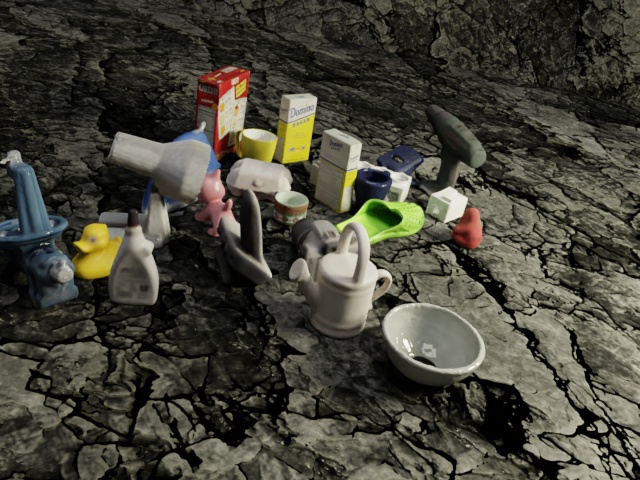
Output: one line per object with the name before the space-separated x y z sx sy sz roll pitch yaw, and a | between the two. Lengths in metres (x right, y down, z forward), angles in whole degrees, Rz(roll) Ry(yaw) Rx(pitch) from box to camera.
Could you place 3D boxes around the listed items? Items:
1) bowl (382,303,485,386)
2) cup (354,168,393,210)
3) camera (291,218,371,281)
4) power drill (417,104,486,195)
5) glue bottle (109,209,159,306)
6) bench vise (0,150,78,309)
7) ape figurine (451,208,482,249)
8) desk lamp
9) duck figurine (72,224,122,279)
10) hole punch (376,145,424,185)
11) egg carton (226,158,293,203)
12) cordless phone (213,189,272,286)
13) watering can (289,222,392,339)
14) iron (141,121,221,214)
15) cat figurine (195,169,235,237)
bowl | 0.174 0.179 0.922 0.167 0.075 0.167 9 31 -5
cup | 0.126 -0.116 1.372 0.091 0.095 0.118 29 35 27
camera | 0.010 0.004 1.129 0.143 0.101 0.136 -5 35 -26
power drill | 0.328 -0.220 1.499 0.076 0.208 0.228 -9 37 -31
glue bottle | -0.297 0.027 0.917 0.078 0.173 0.037 6 31 -9
bench vise | -0.436 -0.019 0.900 0.207 0.220 0.122 23 33 19
ape figurine | 0.340 -0.032 1.308 0.078 0.092 0.076 -4 34 -24
desk lamp | -0.313 -0.095 1.073 0.203 0.213 0.117 2 32 -15
duck figurine | -0.386 0.010 1.000 0.077 0.086 0.105 27 34 24
hole punch | 0.212 -0.200 1.542 0.101 0.091 0.108 -9 36 -30
egg carton | -0.141 -0.139 1.344 0.150 0.069 0.107 10 31 -2
cordless phone | -0.135 -0.023 1.041 0.094 0.185 0.147 -5 35 -25
watering can | 0.038 0.062 0.952 0.173 0.194 0.100 -14 39 -36
iron | -0.311 -0.162 1.255 0.118 0.141 0.258 17 31 10
cat figurine | -0.218 -0.086 1.184 0.067 0.118 0.127 -16 40 -37
